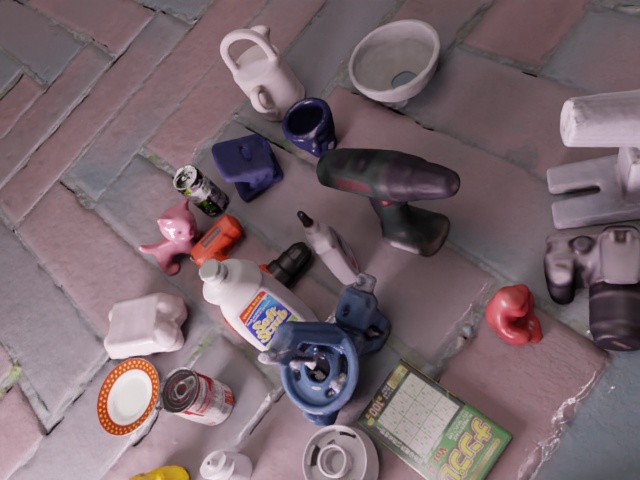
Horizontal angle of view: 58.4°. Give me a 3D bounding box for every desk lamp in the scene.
[{"bbox_3d":[0.381,-0.111,0.701,0.202,0.214,0.118,-10,60,22],"label":"desk lamp"}]

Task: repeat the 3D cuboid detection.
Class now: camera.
[{"bbox_3d":[0.346,0.059,0.697,0.142,0.101,0.137,-1,63,26],"label":"camera"}]

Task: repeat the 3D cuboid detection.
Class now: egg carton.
[{"bbox_3d":[-0.301,0.149,0.992,0.150,0.070,0.107,-13,59,20],"label":"egg carton"}]

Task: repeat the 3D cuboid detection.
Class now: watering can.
[{"bbox_3d":[-0.115,-0.327,1.081,0.101,0.195,0.172,-29,55,10],"label":"watering can"}]

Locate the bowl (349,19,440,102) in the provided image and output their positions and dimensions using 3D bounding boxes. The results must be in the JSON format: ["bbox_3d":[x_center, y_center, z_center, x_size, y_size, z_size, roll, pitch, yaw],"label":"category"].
[{"bbox_3d":[0.139,-0.304,1.015,0.167,0.075,0.167,-12,59,21],"label":"bowl"}]

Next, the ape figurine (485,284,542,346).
[{"bbox_3d":[0.248,0.089,0.735,0.075,0.092,0.078,20,74,33],"label":"ape figurine"}]

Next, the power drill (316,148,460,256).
[{"bbox_3d":[0.112,-0.059,0.811,0.228,0.209,0.076,19,73,33],"label":"power drill"}]

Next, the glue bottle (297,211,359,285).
[{"bbox_3d":[0.008,0.003,0.852,0.037,0.174,0.078,-30,54,9],"label":"glue bottle"}]

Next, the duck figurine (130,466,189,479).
[{"bbox_3d":[-0.254,0.371,0.837,0.104,0.086,0.077,-37,54,4],"label":"duck figurine"}]

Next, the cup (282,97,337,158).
[{"bbox_3d":[-0.005,-0.179,1.007,0.091,0.095,0.117,-26,55,12],"label":"cup"}]

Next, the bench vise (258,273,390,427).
[{"bbox_3d":[-0.002,0.128,0.759,0.121,0.220,0.207,1,64,27],"label":"bench vise"}]

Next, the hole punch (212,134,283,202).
[{"bbox_3d":[-0.134,-0.146,1.056,0.101,0.091,0.108,-33,54,7],"label":"hole punch"}]

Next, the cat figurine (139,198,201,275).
[{"bbox_3d":[-0.266,-0.011,1.032,0.128,0.118,0.067,-36,54,5],"label":"cat figurine"}]
